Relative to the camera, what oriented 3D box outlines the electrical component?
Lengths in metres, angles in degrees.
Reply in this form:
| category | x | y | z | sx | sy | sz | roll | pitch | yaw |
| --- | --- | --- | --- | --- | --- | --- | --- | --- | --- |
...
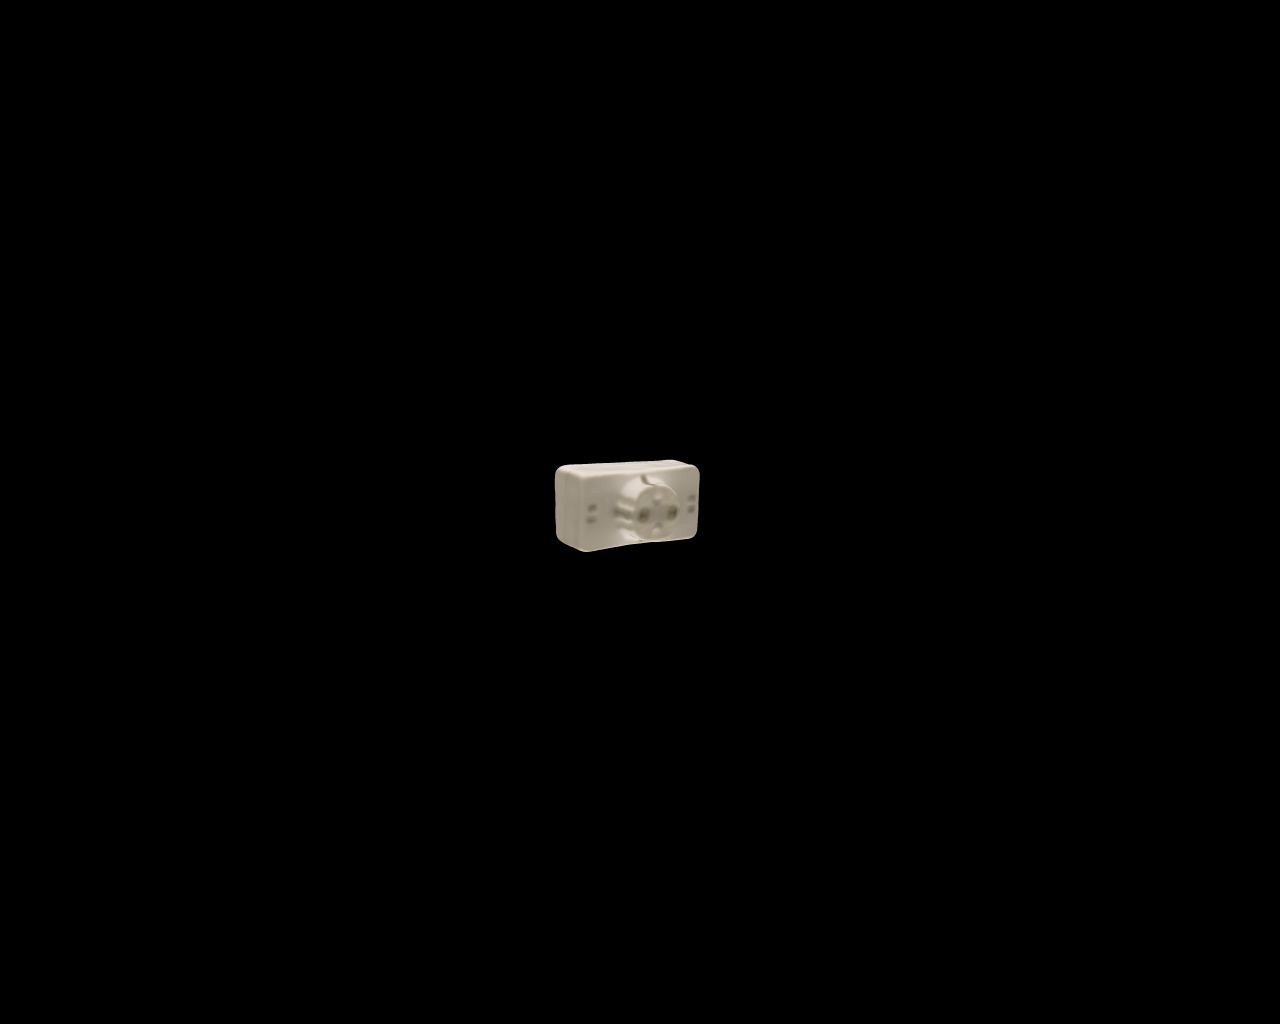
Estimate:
| category | x | y | z | sx | sy | sz | roll | pitch | yaw |
| --- | --- | --- | --- | --- | --- | --- | --- | --- | --- |
| electrical component | 0.001 | -0.003 | 0.650 | 0.083 | 0.047 | 0.076 | -5 | 12 | -28 |
